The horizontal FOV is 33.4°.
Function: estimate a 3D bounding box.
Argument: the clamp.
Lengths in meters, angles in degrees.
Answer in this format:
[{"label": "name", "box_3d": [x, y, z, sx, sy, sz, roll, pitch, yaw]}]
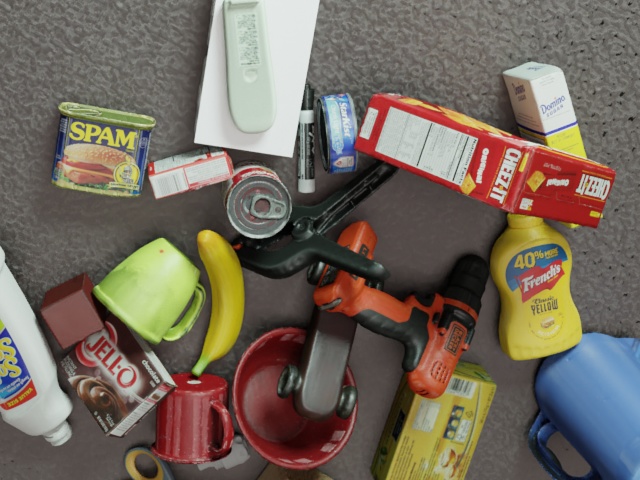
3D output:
[{"label": "clamp", "box_3d": [-0.008, 0.001, 1.158, 0.210, 0.164, 0.036, -19, 133, 20]}]

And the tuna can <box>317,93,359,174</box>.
[{"label": "tuna can", "box_3d": [0.019, -0.115, 1.160, 0.033, 0.086, 0.086, -6, 105, -6]}]

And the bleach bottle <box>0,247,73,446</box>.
[{"label": "bleach bottle", "box_3d": [-0.333, 0.127, 1.159, 0.103, 0.068, 0.251, -18, 122, 11]}]

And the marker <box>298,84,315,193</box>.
[{"label": "marker", "box_3d": [-0.015, -0.113, 1.190, 0.020, 0.020, 0.121, -2, 105, -9]}]

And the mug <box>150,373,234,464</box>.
[{"label": "mug", "box_3d": [-0.138, 0.202, 1.207, 0.093, 0.117, 0.081, -5, 102, -40]}]

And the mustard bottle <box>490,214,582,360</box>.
[{"label": "mustard bottle", "box_3d": [0.249, 0.040, 1.251, 0.096, 0.058, 0.191, -13, 106, -9]}]

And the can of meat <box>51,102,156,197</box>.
[{"label": "can of meat", "box_3d": [-0.233, -0.095, 1.141, 0.102, 0.057, 0.084, 9, 105, -11]}]

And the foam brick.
[{"label": "foam brick", "box_3d": [-0.268, 0.077, 1.169, 0.053, 0.078, 0.051, -27, 105, -2]}]

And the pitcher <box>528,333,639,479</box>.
[{"label": "pitcher", "box_3d": [0.342, 0.223, 1.218, 0.145, 0.243, 0.149, -1, 111, -11]}]

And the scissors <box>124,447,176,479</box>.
[{"label": "scissors", "box_3d": [-0.152, 0.292, 1.233, 0.202, 0.016, 0.096, 1, 91, 18]}]

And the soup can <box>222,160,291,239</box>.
[{"label": "soup can", "box_3d": [-0.070, -0.046, 1.154, 0.068, 0.102, 0.068, -2, 104, -8]}]

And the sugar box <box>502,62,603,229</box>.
[{"label": "sugar box", "box_3d": [0.260, -0.108, 1.196, 0.048, 0.093, 0.176, -19, 107, -5]}]

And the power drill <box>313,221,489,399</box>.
[{"label": "power drill", "box_3d": [0.097, 0.059, 1.198, 0.187, 0.057, 0.184, 34, 62, -16]}]

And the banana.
[{"label": "banana", "box_3d": [-0.111, 0.064, 1.187, 0.037, 0.069, 0.198, 19, 125, 20]}]

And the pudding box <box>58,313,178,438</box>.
[{"label": "pudding box", "box_3d": [-0.225, 0.149, 1.184, 0.090, 0.039, 0.114, -44, 65, 4]}]

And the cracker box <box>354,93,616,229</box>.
[{"label": "cracker box", "box_3d": [0.169, -0.084, 1.099, 0.163, 0.214, 0.072, 6, 105, -47]}]

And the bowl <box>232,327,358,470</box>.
[{"label": "bowl", "box_3d": [-0.038, 0.184, 1.223, 0.161, 0.055, 0.162, 10, 70, -28]}]

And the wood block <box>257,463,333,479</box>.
[{"label": "wood block", "box_3d": [-0.066, 0.366, 1.270, 0.090, 0.090, 0.206, 34, 98, -15]}]

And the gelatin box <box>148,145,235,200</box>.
[{"label": "gelatin box", "box_3d": [-0.140, -0.075, 1.152, 0.089, 0.073, 0.030, -16, 107, -5]}]
